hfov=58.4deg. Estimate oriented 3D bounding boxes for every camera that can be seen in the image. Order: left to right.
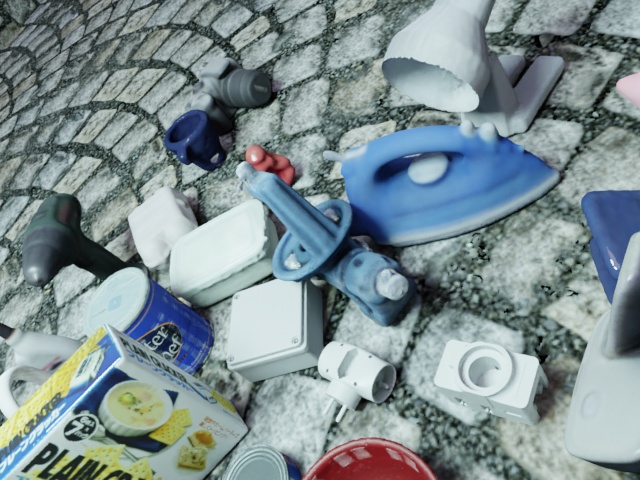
[{"bbox_3d":[-0.168,-0.278,1.069,0.136,0.101,0.143,14,65,41],"label":"camera"}]

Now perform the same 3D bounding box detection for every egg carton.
[{"bbox_3d":[-0.253,-0.021,0.943,0.107,0.070,0.150,-39,43,1],"label":"egg carton"}]

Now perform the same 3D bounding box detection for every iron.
[{"bbox_3d":[0.136,-0.086,0.677,0.257,0.142,0.118,-13,50,26],"label":"iron"}]

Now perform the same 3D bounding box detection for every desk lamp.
[{"bbox_3d":[0.187,-0.222,0.698,0.117,0.214,0.203,20,69,43],"label":"desk lamp"}]

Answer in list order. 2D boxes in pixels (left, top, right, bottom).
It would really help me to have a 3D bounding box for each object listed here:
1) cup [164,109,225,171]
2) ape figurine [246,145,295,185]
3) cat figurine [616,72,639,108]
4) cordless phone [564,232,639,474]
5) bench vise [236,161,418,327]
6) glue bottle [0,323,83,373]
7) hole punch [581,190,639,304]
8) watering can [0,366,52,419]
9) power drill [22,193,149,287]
[{"bbox_3d":[-0.212,-0.158,1.006,0.091,0.095,0.117,-20,47,20],"label":"cup"},{"bbox_3d":[-0.083,-0.107,0.880,0.077,0.092,0.076,-31,44,10],"label":"ape figurine"},{"bbox_3d":[0.373,-0.140,0.575,0.067,0.118,0.127,-48,44,-8],"label":"cat figurine"},{"bbox_3d":[0.232,0.089,0.438,0.093,0.186,0.148,5,60,37],"label":"cordless phone"},{"bbox_3d":[0.011,-0.008,0.642,0.206,0.220,0.121,6,60,37],"label":"bench vise"},{"bbox_3d":[-0.393,0.161,0.816,0.078,0.174,0.037,-43,44,-2],"label":"glue bottle"},{"bbox_3d":[0.304,-0.001,0.529,0.101,0.091,0.108,-19,47,21],"label":"hole punch"},{"bbox_3d":[-0.302,0.207,0.702,0.100,0.195,0.173,27,74,44],"label":"watering can"},{"bbox_3d":[-0.355,0.032,0.868,0.075,0.209,0.229,-36,44,4],"label":"power drill"}]
